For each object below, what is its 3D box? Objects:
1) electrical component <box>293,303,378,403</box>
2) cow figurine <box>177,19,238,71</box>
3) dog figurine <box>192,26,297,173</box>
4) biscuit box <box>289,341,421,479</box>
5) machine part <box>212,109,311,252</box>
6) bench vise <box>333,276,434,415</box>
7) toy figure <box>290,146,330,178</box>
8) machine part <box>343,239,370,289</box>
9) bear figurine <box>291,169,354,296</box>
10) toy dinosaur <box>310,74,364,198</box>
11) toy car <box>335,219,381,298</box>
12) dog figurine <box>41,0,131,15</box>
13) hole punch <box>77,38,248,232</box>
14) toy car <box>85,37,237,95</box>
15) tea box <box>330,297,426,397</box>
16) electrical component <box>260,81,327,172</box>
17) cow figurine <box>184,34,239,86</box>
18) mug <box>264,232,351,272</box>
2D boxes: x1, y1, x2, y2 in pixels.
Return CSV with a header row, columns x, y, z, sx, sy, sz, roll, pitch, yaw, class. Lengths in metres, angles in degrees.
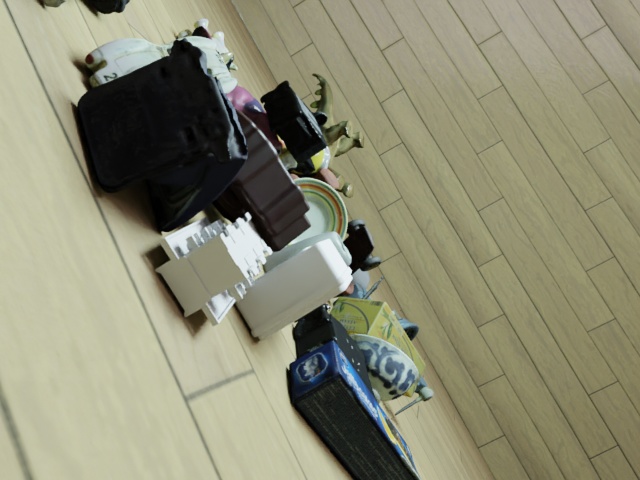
x,y,z,sx,sy,sz,roll,pitch,yaw,class
0.024,0.163,0.677,0.134,0.058,0.115,56,11,-26,electrical component
-0.207,-0.355,1.051,0.098,0.068,0.167,66,11,1,cow figurine
-0.134,-0.178,0.743,0.219,0.108,0.191,59,8,6,dog figurine
0.041,0.208,0.602,0.202,0.063,0.059,57,7,-25,biscuit box
-0.087,-0.063,0.579,0.179,0.056,0.179,43,-17,16,machine part
0.131,0.196,1.021,0.241,0.129,0.223,56,3,30,bench vise
-0.046,-0.121,0.962,0.180,0.089,0.082,-35,-103,56,toy figure
0.044,0.052,1.136,0.243,0.079,0.079,50,13,-50,machine part
-0.003,0.000,0.876,0.120,0.132,0.196,-13,63,-42,bear figurine
-0.001,-0.233,1.308,0.105,0.199,0.471,51,44,-52,toy dinosaur
0.050,0.035,0.964,0.202,0.053,0.089,-49,-124,53,toy car
-0.206,-0.311,0.547,0.191,0.172,0.121,-76,147,-69,dog figurine
-0.122,-0.082,0.453,0.092,0.116,0.142,63,2,-60,hole punch
-0.159,-0.172,0.567,0.073,0.056,0.202,60,29,-7,toy car
0.089,0.172,0.864,0.169,0.098,0.068,54,54,-31,tea box
-0.025,-0.139,0.703,0.119,0.048,0.075,45,19,-46,electrical component
-0.165,-0.247,0.868,0.195,0.085,0.127,58,14,3,cow figurine
-0.010,0.034,0.745,0.080,0.107,0.109,62,10,1,mug
